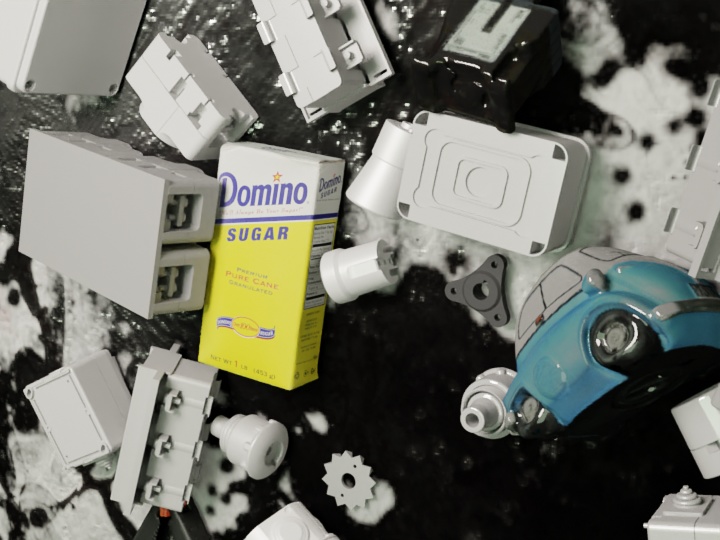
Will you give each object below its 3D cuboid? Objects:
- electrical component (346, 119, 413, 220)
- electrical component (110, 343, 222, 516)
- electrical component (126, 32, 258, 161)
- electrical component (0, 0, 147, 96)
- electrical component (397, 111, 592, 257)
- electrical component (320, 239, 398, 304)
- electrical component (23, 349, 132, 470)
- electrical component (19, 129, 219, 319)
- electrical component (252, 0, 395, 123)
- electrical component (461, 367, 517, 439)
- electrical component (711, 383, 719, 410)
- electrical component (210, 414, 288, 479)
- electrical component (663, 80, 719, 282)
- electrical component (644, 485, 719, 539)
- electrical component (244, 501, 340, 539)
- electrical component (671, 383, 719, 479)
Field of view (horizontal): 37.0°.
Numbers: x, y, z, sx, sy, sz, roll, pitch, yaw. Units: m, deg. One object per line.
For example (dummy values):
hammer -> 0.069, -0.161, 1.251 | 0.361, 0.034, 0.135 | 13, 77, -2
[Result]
electrical component -> 0.023, -0.074, 0.768 | 0.044, 0.044, 0.065 | 31, 106, 22
electrical component -> -0.158, 0.133, 0.883 | 0.063, 0.078, 0.121 | 15, 107, -2
electrical component -> -0.134, -0.132, 0.840 | 0.056, 0.050, 0.089 | -44, 76, 27
electrical component -> -0.233, -0.197, 0.853 | 0.056, 0.109, 0.108 | 33, 112, 24
electrical component -> 0.091, -0.060, 0.721 | 0.113, 0.057, 0.078 | 18, 106, 26
electrical component -> 0.000, 0.000, 0.793 | 0.046, 0.040, 0.040 | -17, 89, 24
electrical component -> -0.232, 0.125, 0.933 | 0.062, 0.061, 0.096 | -24, 93, 30
electrical component -> -0.194, -0.042, 0.861 | 0.186, 0.060, 0.105 | 22, 108, 40
electrical component -> -0.037, -0.177, 0.772 | 0.079, 0.063, 0.121 | -26, 85, 30
electrical component -> 0.090, 0.096, 0.743 | 0.048, 0.062, 0.048 | 5, 100, 29
electrical component -> 0.270, 0.066, 0.611 | 0.109, 0.109, 0.056 | 29, 113, 23
electrical component -> -0.092, 0.136, 0.863 | 0.062, 0.048, 0.048 | 20, 107, 32
electrical component -> 0.232, -0.055, 0.635 | 0.063, 0.079, 0.121 | 36, 117, 51
electrical component -> 0.221, 0.184, 0.683 | 0.061, 0.062, 0.096 | -4, 96, 30
electrical component -> -0.057, 0.224, 0.836 | 0.051, 0.080, 0.080 | 45, 116, 22
electrical component -> 0.228, 0.096, 0.671 | 0.055, 0.055, 0.047 | -34, 77, 29
